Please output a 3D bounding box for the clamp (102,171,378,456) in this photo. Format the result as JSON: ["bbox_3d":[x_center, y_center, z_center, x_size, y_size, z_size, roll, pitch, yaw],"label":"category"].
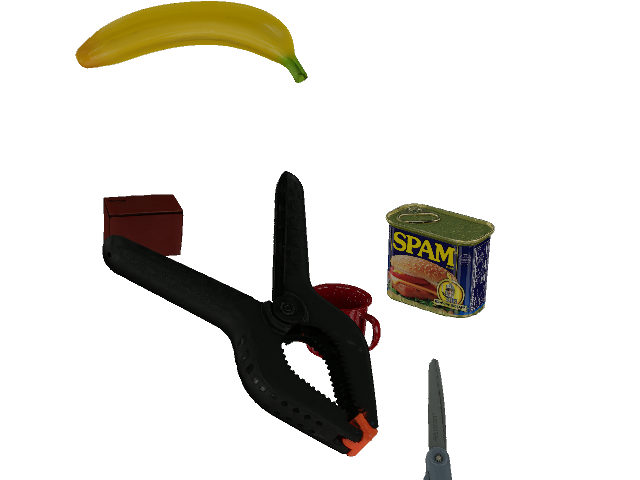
[{"bbox_3d":[-0.039,0.053,0.711,0.164,0.210,0.036,-16,-25,-32],"label":"clamp"}]

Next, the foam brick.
[{"bbox_3d":[-0.188,-0.015,1.127,0.078,0.051,0.053,-4,24,-17],"label":"foam brick"}]

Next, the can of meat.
[{"bbox_3d":[0.111,0.020,1.020,0.102,0.084,0.057,17,29,34],"label":"can of meat"}]

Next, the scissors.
[{"bbox_3d":[0.078,0.188,0.860,0.096,0.202,0.016,-8,-36,-12],"label":"scissors"}]

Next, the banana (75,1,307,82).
[{"bbox_3d":[-0.109,-0.176,0.919,0.197,0.069,0.037,2,-33,-1],"label":"banana"}]

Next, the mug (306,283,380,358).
[{"bbox_3d":[0.033,0.118,1.487,0.117,0.081,0.093,17,24,29],"label":"mug"}]
